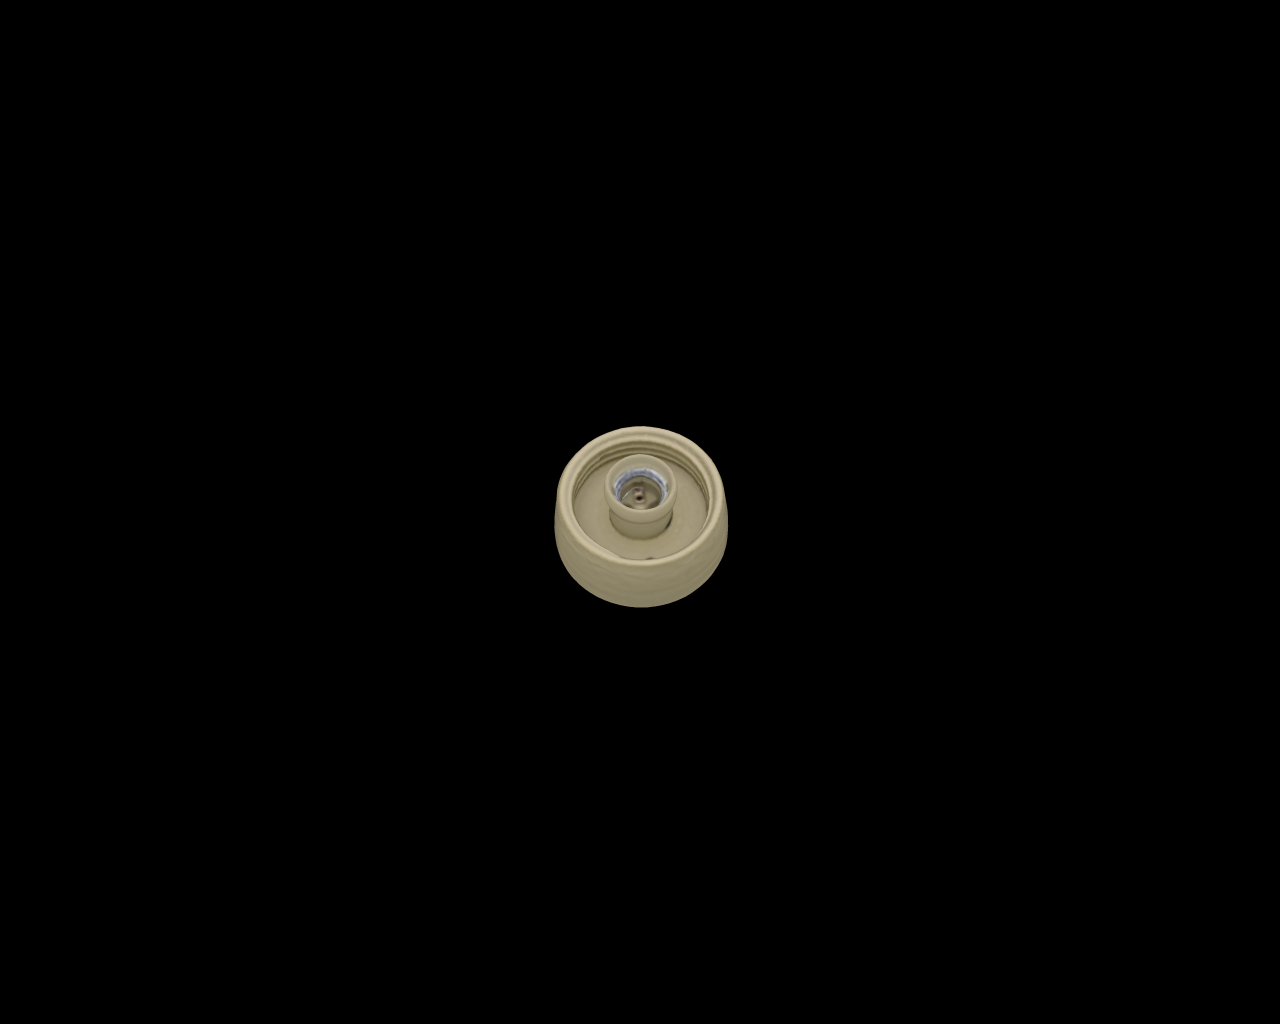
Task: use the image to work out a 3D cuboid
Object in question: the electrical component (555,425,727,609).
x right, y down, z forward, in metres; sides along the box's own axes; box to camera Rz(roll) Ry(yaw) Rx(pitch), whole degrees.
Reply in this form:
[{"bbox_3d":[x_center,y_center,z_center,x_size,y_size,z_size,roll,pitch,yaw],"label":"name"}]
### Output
[{"bbox_3d":[0.001,-0.003,0.650,0.108,0.108,0.060,0,-30,0],"label":"electrical component"}]
